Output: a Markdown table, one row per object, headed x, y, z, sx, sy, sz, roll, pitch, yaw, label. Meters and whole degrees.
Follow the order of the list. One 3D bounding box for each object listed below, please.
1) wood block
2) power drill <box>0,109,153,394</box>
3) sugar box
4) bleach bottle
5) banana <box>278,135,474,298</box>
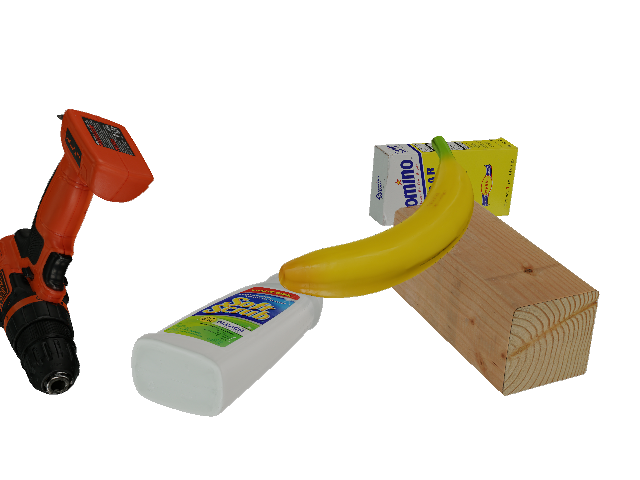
| x | y | z | sx | sy | sz | roll | pitch | yaw | label |
| --- | --- | --- | --- | --- | --- | --- | --- | --- | --- |
| 0.154 | 0.044 | 0.998 | 0.090 | 0.090 | 0.206 | -10 | 30 | -23 | wood block |
| -0.202 | 0.005 | 0.849 | 0.057 | 0.188 | 0.185 | 16 | 25 | -38 | power drill |
| 0.150 | -0.072 | 1.299 | 0.176 | 0.093 | 0.048 | -7 | 25 | -22 | sugar box |
| -0.074 | 0.085 | 1.059 | 0.103 | 0.068 | 0.250 | 13 | 24 | 23 | bleach bottle |
| 0.055 | -0.005 | 0.750 | 0.070 | 0.037 | 0.197 | 33 | 48 | 21 | banana |
